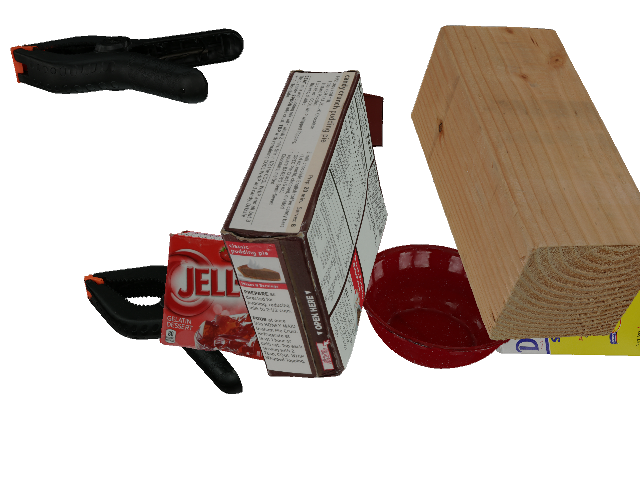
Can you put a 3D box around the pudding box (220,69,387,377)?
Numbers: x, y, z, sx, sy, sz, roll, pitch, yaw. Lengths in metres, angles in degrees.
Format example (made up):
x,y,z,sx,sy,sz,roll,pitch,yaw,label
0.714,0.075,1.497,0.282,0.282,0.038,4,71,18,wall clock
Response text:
x,y,z,sx,sy,sz,roll,pitch,yaw,label
-0.003,-0.009,0.477,0.039,0.090,0.113,0,43,17,pudding box

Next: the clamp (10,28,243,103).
x,y,z,sx,sy,sz,roll,pitch,yaw,label
-0.142,-0.135,0.798,0.172,0.039,0.120,8,23,17,clamp

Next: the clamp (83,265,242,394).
x,y,z,sx,sy,sz,roll,pitch,yaw,label
-0.135,0.072,1.017,0.210,0.036,0.164,8,38,12,clamp

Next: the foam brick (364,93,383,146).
x,y,z,sx,sy,sz,roll,pitch,yaw,label
0.019,-0.121,1.079,0.078,0.051,0.053,-3,13,-20,foam brick

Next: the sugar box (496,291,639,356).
x,y,z,sx,sy,sz,roll,pitch,yaw,label
0.297,0.088,1.272,0.176,0.093,0.048,0,18,-4,sugar box

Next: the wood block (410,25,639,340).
x,y,z,sx,sy,sz,roll,pitch,yaw,label
0.135,-0.044,0.712,0.090,0.206,0.091,-1,-41,-15,wood block

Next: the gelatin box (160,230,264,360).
x,y,z,sx,sy,sz,roll,pitch,yaw,label
-0.056,0.035,0.685,0.089,0.073,0.030,8,6,14,gelatin box

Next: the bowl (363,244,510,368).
x,y,z,sx,sy,sz,roll,pitch,yaw,label
0.109,0.071,1.010,0.162,0.055,0.162,6,34,-4,bowl
